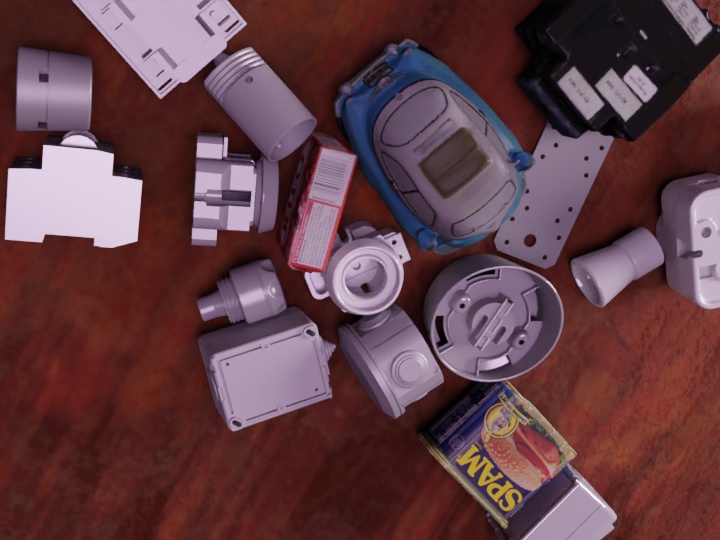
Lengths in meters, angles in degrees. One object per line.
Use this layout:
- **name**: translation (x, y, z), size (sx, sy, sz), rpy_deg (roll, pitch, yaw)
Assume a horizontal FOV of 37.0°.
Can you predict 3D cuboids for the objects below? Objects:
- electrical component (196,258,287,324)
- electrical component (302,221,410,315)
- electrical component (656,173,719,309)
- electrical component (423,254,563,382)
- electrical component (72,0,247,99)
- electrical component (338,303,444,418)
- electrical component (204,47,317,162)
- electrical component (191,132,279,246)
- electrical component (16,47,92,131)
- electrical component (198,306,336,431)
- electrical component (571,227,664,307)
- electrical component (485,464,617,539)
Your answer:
- **electrical component**: translation (-0.088, 0.019, 0.788), size (0.062, 0.043, 0.043), rpy_deg (-19, 109, -5)
- **electrical component**: translation (0.000, 0.000, 0.794), size (0.078, 0.057, 0.058), rpy_deg (-24, 109, -5)
- **electrical component**: translation (0.271, -0.025, 0.845), size (0.054, 0.059, 0.095), rpy_deg (-12, 108, -9)
- **electrical component**: translation (0.099, 0.036, 0.822), size (0.099, 0.064, 0.099), rpy_deg (-3, 107, -12)
- **electrical component**: translation (-0.143, -0.183, 0.707), size (0.079, 0.063, 0.121), rpy_deg (-41, 110, 1)
- **electrical component**: translation (0.022, 0.067, 0.807), size (0.051, 0.080, 0.080), rpy_deg (-32, 110, -8)
- **electrical component**: translation (-0.072, -0.119, 0.745), size (0.043, 0.043, 0.081), rpy_deg (-42, 80, 2)
- **electrical component**: translation (-0.088, -0.056, 0.759), size (0.057, 0.058, 0.078), rpy_deg (3, 106, -10)
- **electrical component**: translation (-0.204, -0.119, 0.718), size (0.047, 0.055, 0.055), rpy_deg (2, 105, -16)
- **electrical component**: translation (-0.066, 0.068, 0.801), size (0.096, 0.061, 0.061), rpy_deg (-17, 109, -15)
- **electrical component**: translation (0.205, -0.005, 0.847), size (0.065, 0.044, 0.044), rpy_deg (-30, 110, -8)
- **electrical component**: translation (0.155, 0.209, 0.886), size (0.096, 0.061, 0.061), rpy_deg (-46, 109, 3)
